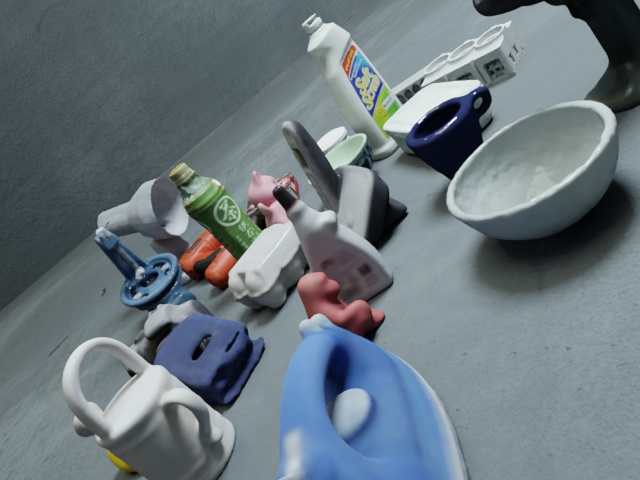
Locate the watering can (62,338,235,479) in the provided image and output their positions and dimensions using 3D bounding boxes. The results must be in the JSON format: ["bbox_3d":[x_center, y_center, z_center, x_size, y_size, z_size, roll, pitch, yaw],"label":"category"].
[{"bbox_3d":[-0.197,0.188,0.614,0.172,0.194,0.101,-36,23,14],"label":"watering can"}]

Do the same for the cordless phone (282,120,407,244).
[{"bbox_3d":[0.017,-0.083,0.778,0.094,0.185,0.147,-46,22,-11],"label":"cordless phone"}]

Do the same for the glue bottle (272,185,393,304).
[{"bbox_3d":[0.006,0.002,0.654,0.078,0.173,0.037,-34,23,17],"label":"glue bottle"}]

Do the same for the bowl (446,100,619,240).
[{"bbox_3d":[0.212,-0.054,0.551,0.167,0.075,0.167,-34,23,17],"label":"bowl"}]

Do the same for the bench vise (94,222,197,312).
[{"bbox_3d":[-0.341,0.067,1.045,0.206,0.220,0.122,-18,32,44],"label":"bench vise"}]

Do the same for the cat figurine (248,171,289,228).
[{"bbox_3d":[-0.089,-0.066,1.015,0.067,0.118,0.127,-35,23,15],"label":"cat figurine"}]

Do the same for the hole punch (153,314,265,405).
[{"bbox_3d":[-0.142,0.148,0.737,0.100,0.091,0.109,-19,31,43],"label":"hole punch"}]

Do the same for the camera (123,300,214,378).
[{"bbox_3d":[-0.217,0.163,0.820,0.143,0.101,0.136,-41,22,2],"label":"camera"}]

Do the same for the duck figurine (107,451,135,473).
[{"bbox_3d":[-0.241,0.240,0.734,0.104,0.086,0.077,-38,22,9],"label":"duck figurine"}]

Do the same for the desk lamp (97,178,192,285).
[{"bbox_3d":[-0.338,-0.004,1.181,0.203,0.214,0.118,-30,25,27],"label":"desk lamp"}]

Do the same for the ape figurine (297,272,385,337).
[{"bbox_3d":[0.012,0.072,0.622,0.076,0.092,0.077,-42,22,0],"label":"ape figurine"}]

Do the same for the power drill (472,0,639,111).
[{"bbox_3d":[0.285,-0.245,0.608,0.230,0.209,0.075,-47,23,-13],"label":"power drill"}]

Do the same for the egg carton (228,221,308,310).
[{"bbox_3d":[-0.068,0.035,0.855,0.107,0.069,0.150,-11,37,52],"label":"egg carton"}]

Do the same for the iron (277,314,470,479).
[{"bbox_3d":[0.019,0.131,0.434,0.118,0.142,0.258,-35,23,17],"label":"iron"}]

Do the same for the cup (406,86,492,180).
[{"bbox_3d":[0.178,-0.123,0.710,0.118,0.095,0.091,-40,22,3],"label":"cup"}]
